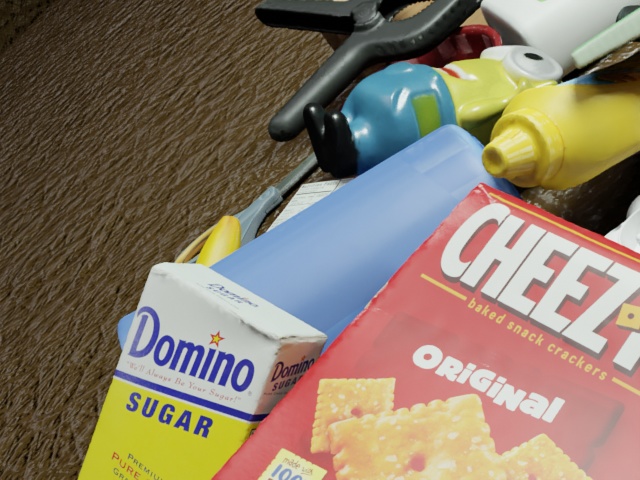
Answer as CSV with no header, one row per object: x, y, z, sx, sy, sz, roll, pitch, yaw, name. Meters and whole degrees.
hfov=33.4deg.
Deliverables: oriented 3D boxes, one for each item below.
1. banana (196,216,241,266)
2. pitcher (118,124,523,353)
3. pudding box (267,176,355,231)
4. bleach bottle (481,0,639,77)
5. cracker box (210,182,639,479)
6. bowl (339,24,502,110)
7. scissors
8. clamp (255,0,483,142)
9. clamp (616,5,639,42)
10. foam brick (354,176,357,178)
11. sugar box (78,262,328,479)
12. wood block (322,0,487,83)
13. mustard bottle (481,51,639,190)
-0.088,0.058,0.821,0.070,0.037,0.197,-56,15,30,banana
0.013,0.043,0.632,0.243,0.145,0.149,-34,66,4,pitcher
-0.005,0.001,0.822,0.090,0.039,0.113,-6,39,52,pudding box
0.252,-0.220,0.814,0.251,0.068,0.102,-35,26,4,bleach bottle
0.074,0.091,0.474,0.164,0.072,0.213,30,70,39,cracker box
0.085,-0.098,0.843,0.162,0.055,0.162,-31,27,17,bowl
-0.046,-0.024,0.943,0.202,0.016,0.096,-37,27,6,scissors
0.039,-0.166,0.879,0.210,0.036,0.164,-15,52,19,clamp
0.281,-0.146,0.681,0.120,0.039,0.172,-34,31,-1,clamp
0.049,-0.016,0.752,0.053,0.051,0.078,-32,25,37,foam brick
-0.070,0.108,0.535,0.093,0.048,0.176,26,103,34,sugar box
0.107,-0.227,0.982,0.206,0.090,0.090,-39,26,0,wood block
0.160,-0.070,0.604,0.191,0.058,0.096,-22,12,-36,mustard bottle
